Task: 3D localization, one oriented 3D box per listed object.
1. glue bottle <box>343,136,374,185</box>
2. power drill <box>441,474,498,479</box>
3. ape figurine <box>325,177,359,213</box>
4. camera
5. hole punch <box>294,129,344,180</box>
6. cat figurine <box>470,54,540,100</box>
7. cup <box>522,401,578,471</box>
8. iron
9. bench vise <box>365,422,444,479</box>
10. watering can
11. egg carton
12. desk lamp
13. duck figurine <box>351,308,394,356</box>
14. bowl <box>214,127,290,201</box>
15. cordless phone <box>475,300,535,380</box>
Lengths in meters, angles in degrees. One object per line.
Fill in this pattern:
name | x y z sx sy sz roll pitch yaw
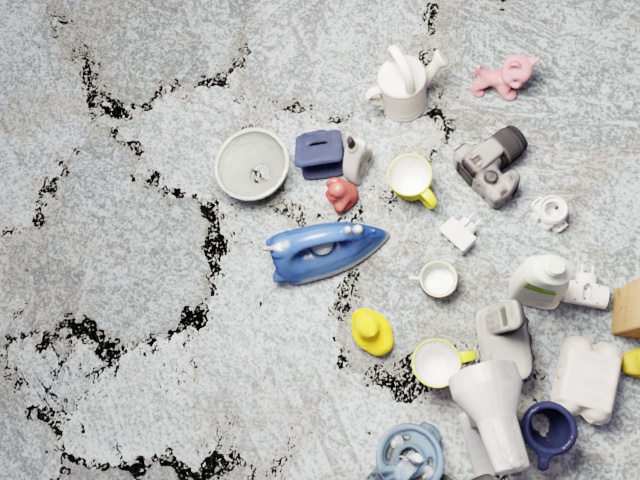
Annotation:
glue bottle | 0.073 -0.173 1.167 0.037 0.173 0.078 29 83 16
power drill | 0.204 0.465 0.972 0.229 0.208 0.075 -42 73 -2
ape figurine | 0.040 -0.099 1.197 0.076 0.092 0.078 0 77 10
camera | 0.358 -0.160 1.151 0.137 0.101 0.143 -38 73 0
hole punch | -0.003 -0.191 1.228 0.108 0.091 0.101 -8 75 8
cat figurine | 0.381 -0.346 1.183 0.127 0.118 0.067 7 78 12
cup | 0.401 0.348 1.025 0.091 0.095 0.118 10 79 12
iron | 0.011 0.004 1.152 0.258 0.141 0.118 -16 74 6
bench vise | 0.139 0.416 0.989 0.121 0.220 0.207 24 82 15
watering can | 0.175 -0.334 1.177 0.173 0.194 0.100 -45 73 -2
egg carton | 0.485 0.254 1.046 0.107 0.069 0.150 13 79 13
desk lamp | 0.301 0.314 0.988 0.118 0.214 0.203 -15 74 6
duck figurine | 0.099 0.178 1.123 0.077 0.086 0.104 -36 73 0
bowl | -0.141 -0.156 1.252 0.167 0.075 0.167 -2 76 10
cordless phone | 0.339 0.180 1.029 0.094 0.185 0.147 -11 75 8
